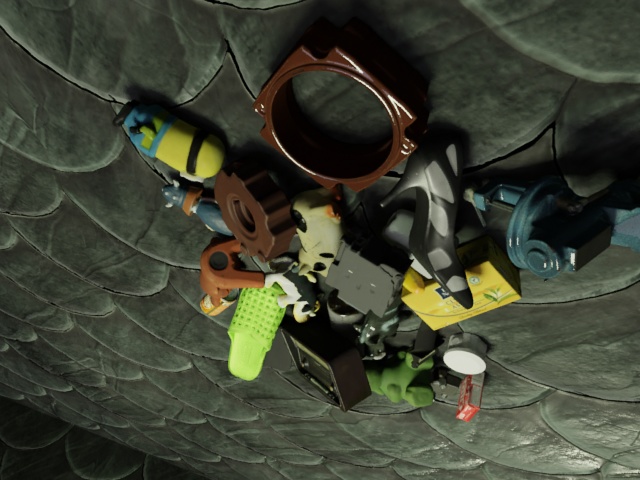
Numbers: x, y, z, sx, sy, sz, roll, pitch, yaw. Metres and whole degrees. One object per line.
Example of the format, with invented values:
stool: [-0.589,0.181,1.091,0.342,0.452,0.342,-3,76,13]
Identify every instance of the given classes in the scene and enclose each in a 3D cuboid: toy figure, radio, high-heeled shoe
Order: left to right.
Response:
toy figure: [-0.241,-0.164,0.877,0.180,0.082,0.089,35,143,-9]
toy figure: [-0.220,-0.061,1.001,0.154,0.064,0.058,30,179,1]
radio: [0.008,0.246,1.101,0.230,0.073,0.131,21,133,61]
high-heeled shoe: [0.191,-0.025,0.765,0.145,0.086,0.248,-38,109,3]

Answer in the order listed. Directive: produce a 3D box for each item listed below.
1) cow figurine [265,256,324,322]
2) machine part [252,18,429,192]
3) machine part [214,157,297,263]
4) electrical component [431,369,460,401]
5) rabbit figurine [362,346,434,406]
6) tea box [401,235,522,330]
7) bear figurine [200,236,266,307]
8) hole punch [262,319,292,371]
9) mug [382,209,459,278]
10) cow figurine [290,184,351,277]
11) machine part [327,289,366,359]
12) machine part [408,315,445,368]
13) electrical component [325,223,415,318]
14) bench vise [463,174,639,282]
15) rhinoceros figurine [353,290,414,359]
cow figurine: [-0.037,0.102,1.088,0.098,0.068,0.167,-9,132,27]
machine part: [0.027,-0.171,0.721,0.201,0.087,0.201,37,141,-16]
machine part: [-0.113,-0.048,0.902,0.180,0.056,0.179,38,144,34]
electrical component: [0.266,0.326,1.197,0.078,0.045,0.102,24,142,0]
rabbit figurine: [0.144,0.285,1.157,0.170,0.121,0.159,6,168,-6]
tea box: [0.232,0.074,0.890,0.098,0.068,0.170,42,131,-21]
bear figurine: [-0.182,0.066,1.091,0.132,0.120,0.195,-7,163,-9]
hole punch: [-0.099,0.228,1.264,0.142,0.092,0.115,16,115,15]
mug: [0.153,0.000,0.867,0.107,0.081,0.109,37,169,-5]
cow figurine: [-0.002,-0.003,0.932,0.127,0.085,0.194,-2,137,22]
machine part: [0.061,0.174,1.106,0.079,0.079,0.242,10,139,17]
machine part: [0.213,0.190,1.056,0.039,0.084,0.138,42,146,40]
electrical component: [0.074,0.056,0.854,0.115,0.058,0.134,32,137,16]
bench vise: [0.297,-0.042,0.685,0.241,0.224,0.128,28,150,50]
rhinoceros figurine: [0.117,0.150,1.008,0.073,0.112,0.190,35,143,29]
